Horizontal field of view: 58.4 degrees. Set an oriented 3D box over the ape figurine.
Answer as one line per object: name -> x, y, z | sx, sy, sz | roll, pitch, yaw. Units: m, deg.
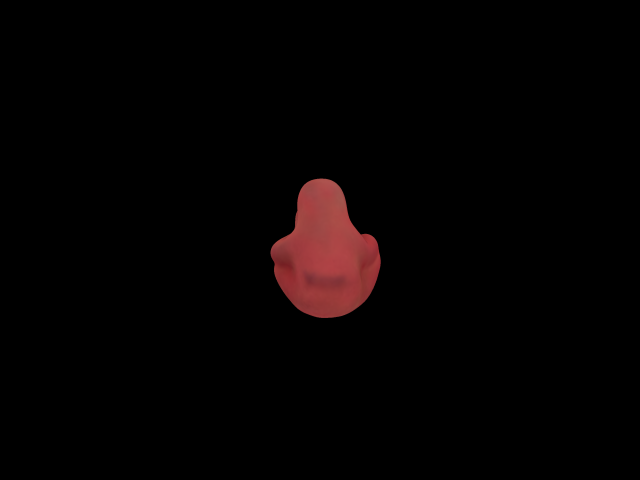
ape figurine -> 0.004, 0.001, 0.400 | 0.077, 0.092, 0.076 | 3, 22, 7
